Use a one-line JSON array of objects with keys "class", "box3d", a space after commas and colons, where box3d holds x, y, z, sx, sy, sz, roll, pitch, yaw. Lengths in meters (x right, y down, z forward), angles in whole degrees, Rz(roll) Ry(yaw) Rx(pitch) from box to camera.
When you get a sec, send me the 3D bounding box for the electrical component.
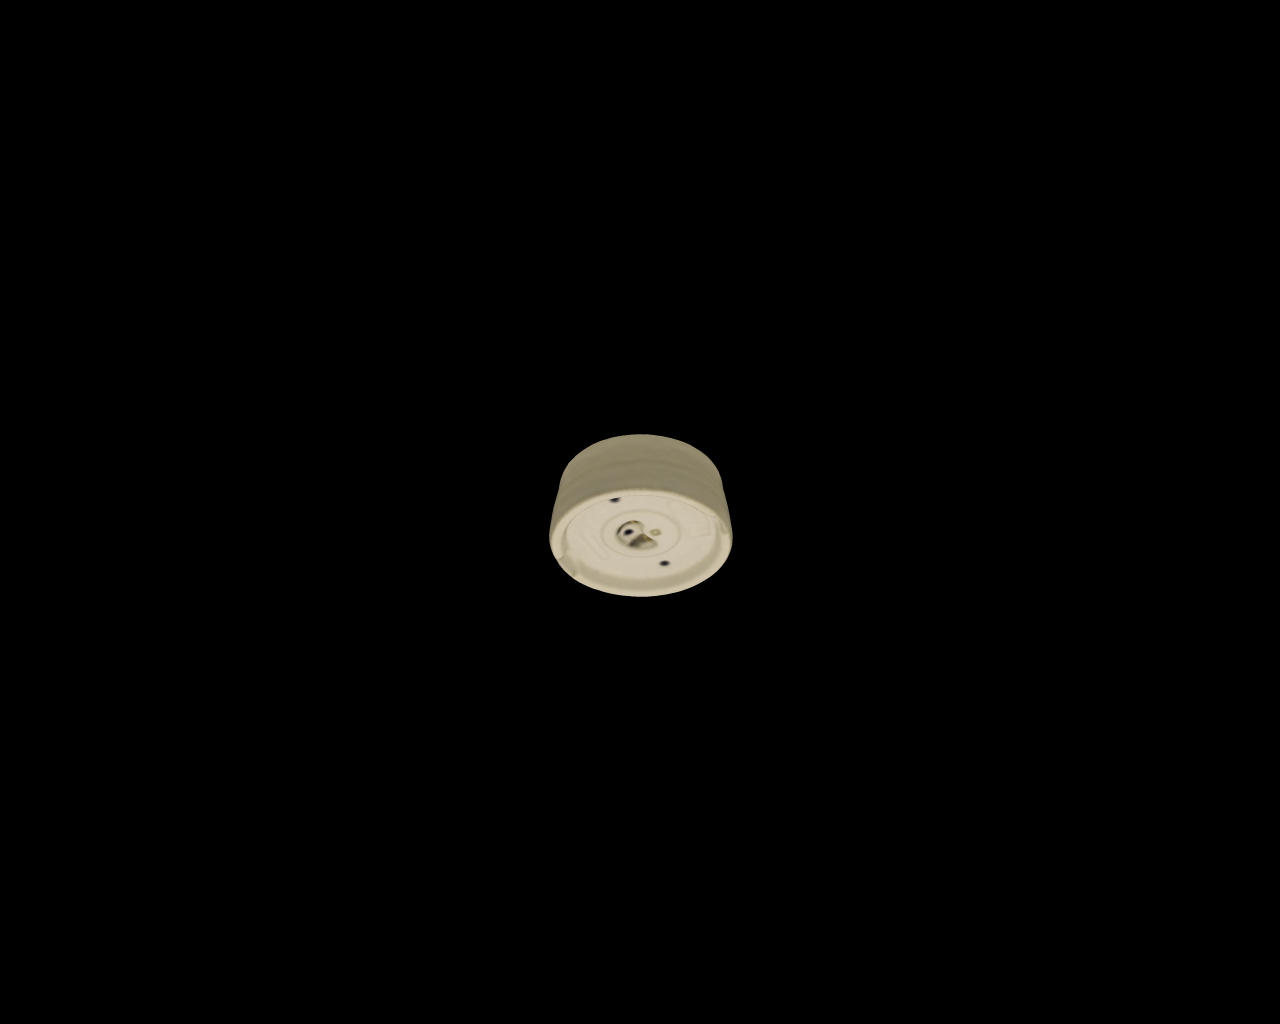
[{"class": "electrical component", "box3d": [0.001, -0.003, 0.650, 0.108, 0.060, 0.108, 0, -38, 0]}]
